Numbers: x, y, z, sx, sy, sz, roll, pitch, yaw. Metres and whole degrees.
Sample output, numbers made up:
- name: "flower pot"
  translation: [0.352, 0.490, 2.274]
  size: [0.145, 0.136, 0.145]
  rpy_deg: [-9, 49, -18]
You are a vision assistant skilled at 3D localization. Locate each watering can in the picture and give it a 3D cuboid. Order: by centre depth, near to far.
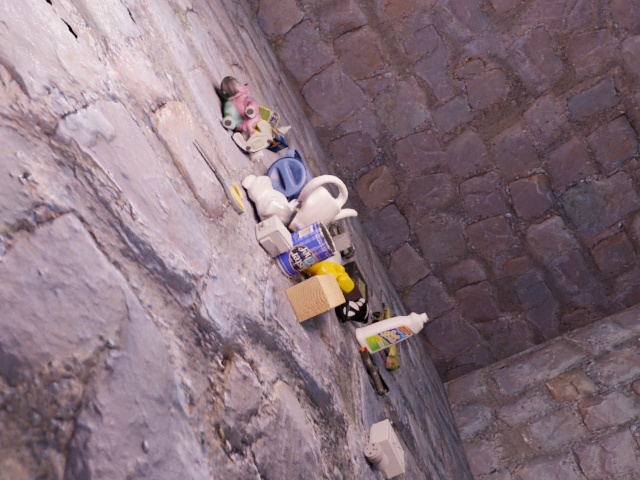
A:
- name: "watering can"
  translation: [0.005, -0.082, 1.620]
  size: [0.105, 0.224, 0.343]
  rpy_deg: [49, 2, 28]

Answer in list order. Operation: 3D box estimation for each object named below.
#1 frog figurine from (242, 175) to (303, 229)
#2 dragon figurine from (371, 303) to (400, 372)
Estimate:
- name: "frog figurine"
  translation: [-0.139, -0.097, 1.342]
  size: [0.159, 0.121, 0.140]
  rpy_deg: [25, 19, -11]
- name: "dragon figurine"
  translation: [0.301, 0.440, 2.241]
  size: [0.414, 0.122, 0.241]
  rpy_deg: [-52, 133, -77]
